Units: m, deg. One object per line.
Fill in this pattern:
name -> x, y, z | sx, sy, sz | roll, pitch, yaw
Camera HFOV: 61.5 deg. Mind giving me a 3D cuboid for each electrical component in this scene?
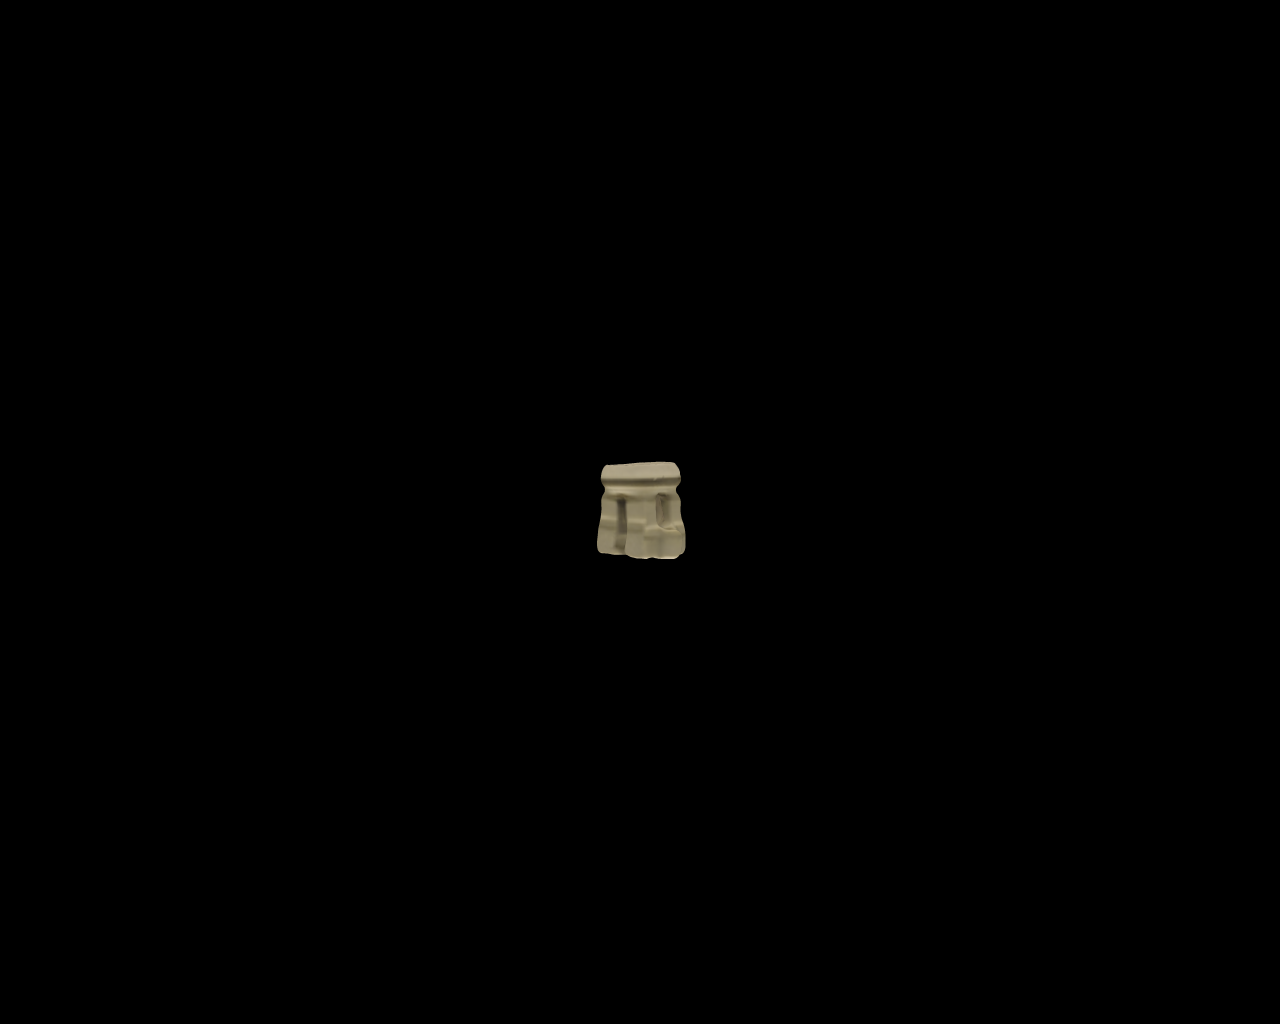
electrical component -> 0.001, -0.003, 0.650 | 0.066, 0.055, 0.048 | 4, 6, 43
